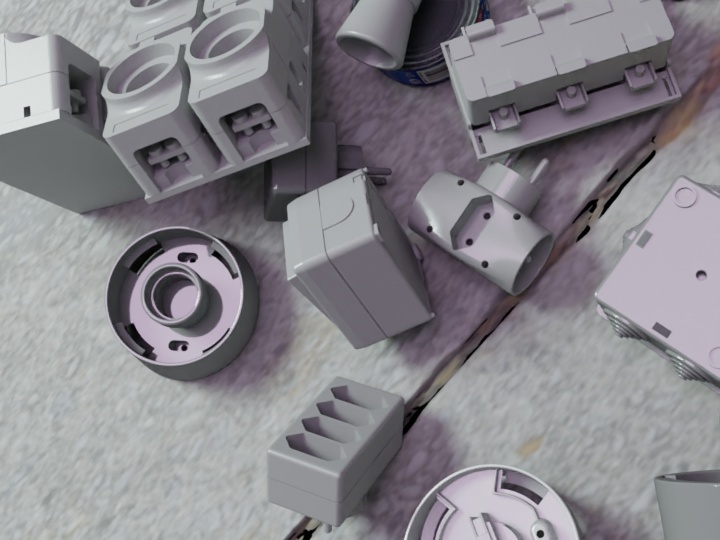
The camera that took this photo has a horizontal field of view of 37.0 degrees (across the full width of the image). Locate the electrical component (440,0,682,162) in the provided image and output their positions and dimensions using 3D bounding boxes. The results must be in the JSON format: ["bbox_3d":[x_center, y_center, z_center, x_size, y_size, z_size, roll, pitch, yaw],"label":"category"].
[{"bbox_3d":[0.115,-0.121,0.623,0.121,0.063,0.078,-17,73,4],"label":"electrical component"}]

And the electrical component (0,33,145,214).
[{"bbox_3d":[-0.188,-0.092,0.691,0.089,0.150,0.061,-12,75,17],"label":"electrical component"}]

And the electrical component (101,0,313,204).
[{"bbox_3d":[-0.090,-0.138,0.667,0.105,0.060,0.186,-19,41,15],"label":"electrical component"}]

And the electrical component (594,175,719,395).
[{"bbox_3d":[0.187,0.007,0.587,0.100,0.048,0.099,36,91,23],"label":"electrical component"}]

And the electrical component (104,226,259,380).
[{"bbox_3d":[-0.116,0.021,0.699,0.099,0.064,0.099,-1,79,5],"label":"electrical component"}]

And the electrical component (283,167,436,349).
[{"bbox_3d":[0.000,0.000,0.637,0.061,0.096,0.061,-24,42,14],"label":"electrical component"}]

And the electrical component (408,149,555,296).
[{"bbox_3d":[0.082,-0.038,0.639,0.077,0.043,0.079,34,90,23],"label":"electrical component"}]

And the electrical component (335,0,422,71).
[{"bbox_3d":[0.017,-0.160,0.654,0.044,0.044,0.065,19,80,23],"label":"electrical component"}]

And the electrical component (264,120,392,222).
[{"bbox_3d":[-0.019,-0.060,0.673,0.077,0.065,0.047,1,77,-10],"label":"electrical component"}]

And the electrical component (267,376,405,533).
[{"bbox_3d":[-0.014,0.118,0.627,0.047,0.083,0.075,15,122,22],"label":"electrical component"}]

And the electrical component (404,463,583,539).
[{"bbox_3d":[0.074,0.156,0.586,0.099,0.064,0.099,-4,76,19],"label":"electrical component"}]

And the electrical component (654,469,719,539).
[{"bbox_3d":[0.202,0.130,0.525,0.108,0.108,0.060,-5,82,19],"label":"electrical component"}]
